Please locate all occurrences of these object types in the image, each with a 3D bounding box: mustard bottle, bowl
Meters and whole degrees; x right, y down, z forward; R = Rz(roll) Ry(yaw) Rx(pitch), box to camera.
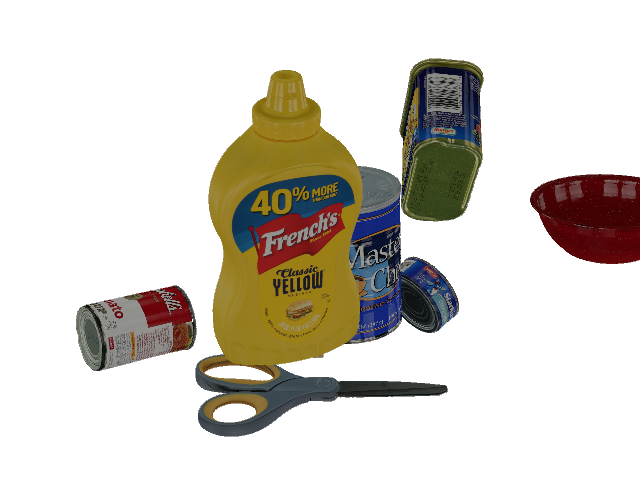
[{"bbox_3d":[-0.021,-0.015,0.669,0.096,0.192,0.058,-9,32,-16],"label":"mustard bottle"},{"bbox_3d":[0.299,-0.018,1.110,0.162,0.055,0.162,-3,23,1],"label":"bowl"}]

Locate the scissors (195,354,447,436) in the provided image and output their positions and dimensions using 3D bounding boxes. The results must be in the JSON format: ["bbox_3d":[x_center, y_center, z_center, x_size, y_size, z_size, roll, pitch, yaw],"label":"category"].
[{"bbox_3d":[-0.008,0.128,0.835,0.202,0.016,0.096,9,35,13],"label":"scissors"}]

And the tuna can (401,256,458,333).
[{"bbox_3d":[0.114,0.063,1.213,0.033,0.086,0.086,-38,18,-24],"label":"tuna can"}]

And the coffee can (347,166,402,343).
[{"bbox_3d":[0.026,0.012,1.016,0.103,0.140,0.103,-2,26,1],"label":"coffee can"}]

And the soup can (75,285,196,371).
[{"bbox_3d":[-0.186,0.088,1.072,0.102,0.068,0.069,-11,6,-33],"label":"soup can"}]

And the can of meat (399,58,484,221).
[{"bbox_3d":[0.094,-0.076,0.831,0.057,0.084,0.102,5,-35,-1],"label":"can of meat"}]

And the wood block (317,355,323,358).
[{"bbox_3d":[-0.035,0.040,1.396,0.090,0.206,0.091,3,23,-2],"label":"wood block"}]
